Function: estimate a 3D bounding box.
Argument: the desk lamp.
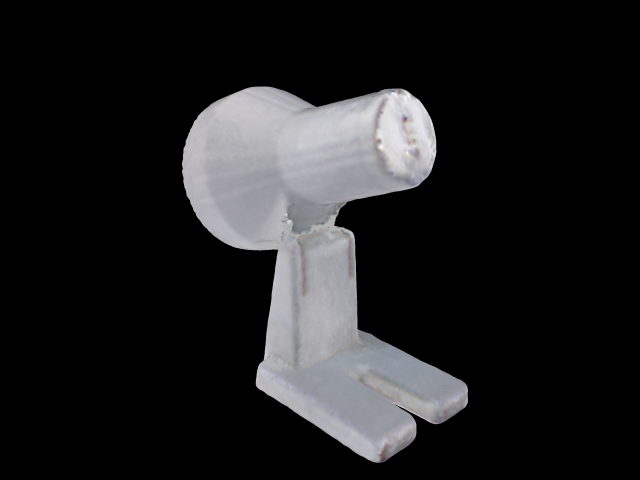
[{"bbox_3d":[0.004,0.001,0.400,0.118,0.214,0.202,-17,26,-41],"label":"desk lamp"}]
